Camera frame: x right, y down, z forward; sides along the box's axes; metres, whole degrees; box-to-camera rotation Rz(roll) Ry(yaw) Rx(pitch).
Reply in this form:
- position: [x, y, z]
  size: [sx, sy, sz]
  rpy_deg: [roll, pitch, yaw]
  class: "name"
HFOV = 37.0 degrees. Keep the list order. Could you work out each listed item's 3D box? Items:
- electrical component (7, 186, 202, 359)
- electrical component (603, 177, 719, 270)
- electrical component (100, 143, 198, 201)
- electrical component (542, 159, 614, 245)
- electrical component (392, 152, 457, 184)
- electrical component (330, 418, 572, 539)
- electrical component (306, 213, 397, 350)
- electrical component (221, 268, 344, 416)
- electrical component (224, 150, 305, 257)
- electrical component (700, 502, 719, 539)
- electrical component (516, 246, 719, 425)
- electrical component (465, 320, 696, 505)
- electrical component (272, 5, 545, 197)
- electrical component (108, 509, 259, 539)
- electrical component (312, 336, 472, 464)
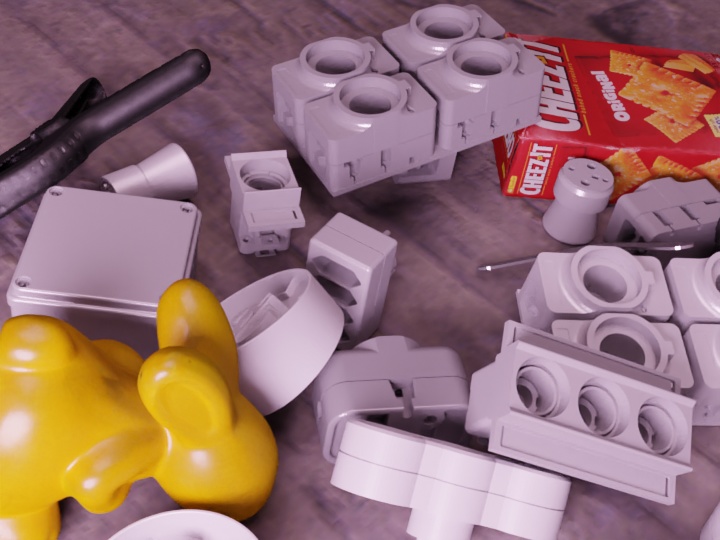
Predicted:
- position: [-0.167, 0.002, 0.721]
  size: [0.109, 0.056, 0.108]
  rpy_deg: [7, 43, -5]
  class: "electrical component"
- position: [0.245, -0.036, 0.854]
  size: [0.089, 0.050, 0.055]
  rpy_deg: [-11, 48, -23]
  class: "electrical component"
- position: [-0.160, -0.064, 0.805]
  size: [0.065, 0.044, 0.044]
  rpy_deg: [-26, 54, -27]
  class: "electrical component"
- position: [0.174, -0.054, 0.854]
  size: [0.045, 0.055, 0.045]
  rpy_deg: [6, 43, -6]
  class: "electrical component"
- position: [0.047, -0.119, 0.899]
  size: [0.056, 0.050, 0.089]
  rpy_deg: [-6, 46, -17]
  class: "electrical component"
- position: [0.049, 0.139, 0.623]
  size: [0.138, 0.052, 0.073]
  rpy_deg: [16, 85, -10]
  class: "electrical component"
- position: [0.000, 0.000, 0.739]
  size: [0.047, 0.083, 0.075]
  rpy_deg: [27, 45, 17]
  class: "electrical component"
- position: [-0.061, 0.041, 0.669]
  size: [0.064, 0.099, 0.099]
  rpy_deg: [44, 38, -22]
  class: "electrical component"
- position: [-0.072, -0.048, 0.789]
  size: [0.042, 0.063, 0.081]
  rpy_deg: [-5, 45, -18]
  class: "electrical component"
- position: [0.283, 0.153, 0.644]
  size: [0.138, 0.073, 0.052]
  rpy_deg: [6, 43, -6]
  class: "electrical component"
- position: [0.213, 0.045, 0.739]
  size: [0.186, 0.060, 0.105]
  rpy_deg: [2, 55, -10]
  class: "electrical component"
- position: [0.130, 0.088, 0.642]
  size: [0.121, 0.063, 0.078]
  rpy_deg: [19, 64, -16]
  class: "electrical component"
- position: [0.037, -0.140, 0.836]
  size: [0.186, 0.060, 0.105]
  rpy_deg: [-21, 50, -19]
  class: "electrical component"
- position: [-0.097, 0.174, 0.548]
  size: [0.099, 0.064, 0.099]
  rpy_deg: [6, 43, -6]
  class: "electrical component"
- position: [0.020, 0.081, 0.679]
  size: [0.095, 0.053, 0.059]
  rpy_deg: [-1, 44, -13]
  class: "electrical component"
